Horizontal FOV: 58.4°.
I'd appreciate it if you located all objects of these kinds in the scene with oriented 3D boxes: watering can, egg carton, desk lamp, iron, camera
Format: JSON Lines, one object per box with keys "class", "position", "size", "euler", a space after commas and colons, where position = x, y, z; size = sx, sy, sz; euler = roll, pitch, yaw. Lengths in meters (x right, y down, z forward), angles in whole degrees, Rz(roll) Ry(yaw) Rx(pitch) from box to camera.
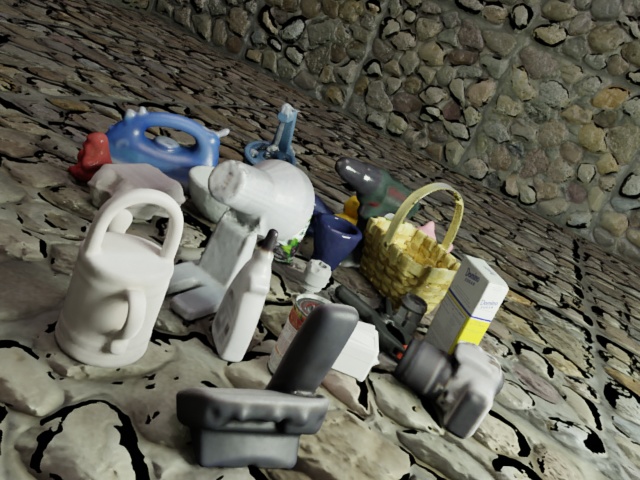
{"class": "watering can", "position": [-0.215, 0.027, 0.620], "size": [0.172, 0.194, 0.101], "euler": [36, 23, 29]}
{"class": "egg carton", "position": [-0.306, -0.081, 0.963], "size": [0.107, 0.069, 0.151], "euler": [32, 21, 20]}
{"class": "desk lamp", "position": [-0.117, -0.015, 0.809], "size": [0.117, 0.213, 0.204], "euler": [32, 21, 20]}
{"class": "iron", "position": [-0.310, -0.192, 1.128], "size": [0.259, 0.141, 0.118], "euler": [16, 22, -23]}
{"class": "camera", "position": [0.186, 0.186, 0.823], "size": [0.136, 0.101, 0.143], "euler": [29, 20, 11]}

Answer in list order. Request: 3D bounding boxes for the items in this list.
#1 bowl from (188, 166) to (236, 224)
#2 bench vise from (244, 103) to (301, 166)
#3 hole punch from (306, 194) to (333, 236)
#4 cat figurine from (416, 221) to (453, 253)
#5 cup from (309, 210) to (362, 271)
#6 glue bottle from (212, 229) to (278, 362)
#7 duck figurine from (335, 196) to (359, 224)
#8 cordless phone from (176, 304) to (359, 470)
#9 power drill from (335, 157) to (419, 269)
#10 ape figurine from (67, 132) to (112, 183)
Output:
{"class": "bowl", "position": [-0.177, -0.072, 1.082], "size": [0.167, 0.075, 0.167], "euler": [22, 20, -8]}
{"class": "bench vise", "position": [-0.104, -0.215, 1.310], "size": [0.121, 0.219, 0.207], "euler": [22, 20, -8]}
{"class": "hole punch", "position": [-0.009, -0.062, 1.227], "size": [0.101, 0.091, 0.108], "euler": [17, 22, -22]}
{"class": "cat figurine", "position": [0.239, 0.018, 1.277], "size": [0.128, 0.118, 0.067], "euler": [16, 22, -22]}
{"class": "cup", "position": [0.010, 0.004, 1.081], "size": [0.117, 0.095, 0.092], "euler": [32, 21, 19]}
{"class": "glue bottle", "position": [-0.087, 0.062, 0.710], "size": [0.037, 0.173, 0.078], "euler": [14, 22, -26]}
{"class": "duck figurine", "position": [0.070, -0.060, 1.321], "size": [0.077, 0.086, 0.105], "euler": [27, 20, 5]}
{"class": "cordless phone", "position": [-0.050, 0.130, 0.568], "size": [0.148, 0.185, 0.094], "euler": [11, 24, -33]}
{"class": "power drill", "position": [0.087, -0.049, 1.136], "size": [0.230, 0.208, 0.075], "euler": [8, 26, -39]}
{"class": "ape figurine", "position": [-0.391, -0.144, 0.989], "size": [0.076, 0.092, 0.077], "euler": [20, 21, -12]}
